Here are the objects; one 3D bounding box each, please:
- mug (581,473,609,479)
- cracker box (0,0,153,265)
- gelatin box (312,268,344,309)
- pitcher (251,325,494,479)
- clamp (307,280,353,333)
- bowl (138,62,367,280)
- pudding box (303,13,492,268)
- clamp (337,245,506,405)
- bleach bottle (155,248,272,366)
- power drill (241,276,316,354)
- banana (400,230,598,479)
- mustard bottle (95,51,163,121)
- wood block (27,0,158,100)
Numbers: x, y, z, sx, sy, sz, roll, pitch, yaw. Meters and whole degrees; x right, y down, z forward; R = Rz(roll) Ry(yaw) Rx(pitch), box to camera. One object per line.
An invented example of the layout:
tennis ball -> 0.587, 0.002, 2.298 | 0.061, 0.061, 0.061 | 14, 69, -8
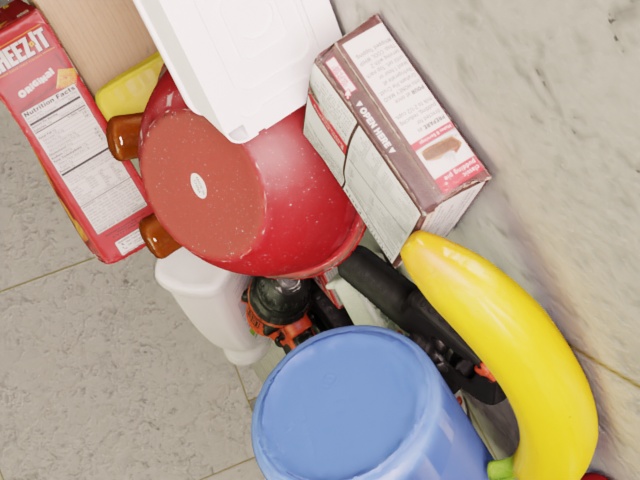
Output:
mug -> 0.140, 0.178, 0.557 | 0.093, 0.081, 0.117 | 57, 171, -4
cracker box -> -0.225, -0.096, 0.927 | 0.213, 0.072, 0.164 | 61, 169, -23
gelatin box -> -0.006, 0.001, 0.838 | 0.073, 0.030, 0.089 | 46, 166, 46
pitcher -> 0.040, 0.160, 0.645 | 0.145, 0.149, 0.242 | 18, 153, 34
clamp -> -0.004, 0.063, 1.005 | 0.210, 0.036, 0.164 | 47, 163, 39
bowl -> -0.051, -0.040, 0.612 | 0.162, 0.055, 0.162 | 17, 123, 29
pudding box -> 0.032, -0.042, 0.506 | 0.090, 0.039, 0.113 | 56, 172, 9
clamp -> 0.076, 0.064, 0.631 | 0.120, 0.039, 0.172 | 48, 173, -22
bleach bottle -> -0.086, 0.061, 1.018 | 0.068, 0.102, 0.251 | 13, 152, 14
power drill -> 0.003, 0.103, 0.880 | 0.188, 0.057, 0.184 | 58, 169, 7
banana -> 0.093, 0.070, 0.506 | 0.037, 0.070, 0.197 | -72, -30, -41
mustard bottle -> -0.092, -0.061, 0.863 | 0.191, 0.096, 0.058 | 59, 169, -16
wood block -> -0.196, -0.201, 0.930 | 0.206, 0.090, 0.090 | 61, 170, -26
